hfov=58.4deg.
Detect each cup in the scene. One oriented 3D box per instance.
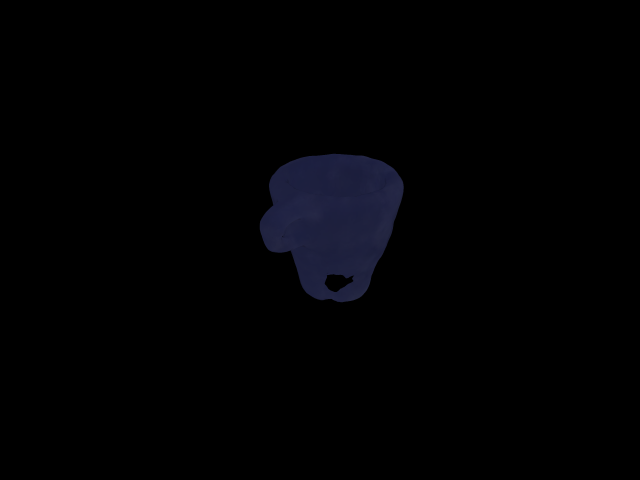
[{"bbox_3d":[0.004,0.001,0.400,0.091,0.095,0.118,20,34,31],"label":"cup"}]
